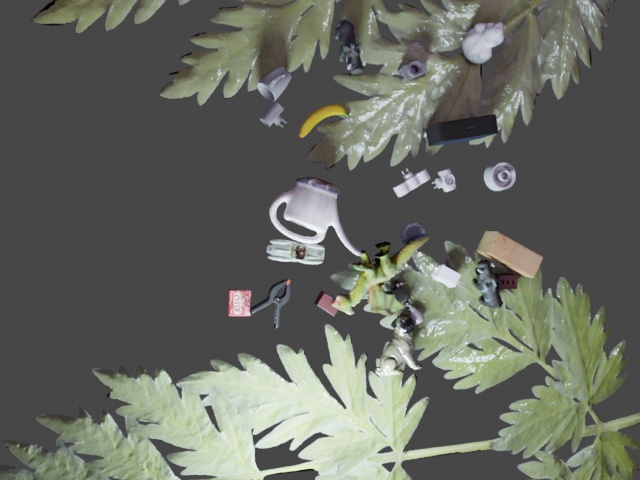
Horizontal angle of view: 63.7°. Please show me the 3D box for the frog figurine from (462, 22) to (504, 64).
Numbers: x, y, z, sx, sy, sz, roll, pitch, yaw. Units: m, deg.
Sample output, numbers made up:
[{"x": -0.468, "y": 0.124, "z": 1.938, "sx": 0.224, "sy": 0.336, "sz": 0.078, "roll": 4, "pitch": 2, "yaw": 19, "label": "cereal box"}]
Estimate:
[{"x": 0.585, "y": -0.709, "z": 1.843, "sx": 0.123, "sy": 0.137, "sz": 0.159, "roll": 1, "pitch": 2, "yaw": -9, "label": "frog figurine"}]

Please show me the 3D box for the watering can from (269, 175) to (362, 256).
[{"x": 0.005, "y": -0.088, "z": 1.754, "sx": 0.347, "sy": 0.225, "sz": 0.104, "roll": 19, "pitch": -4, "yaw": -4, "label": "watering can"}]

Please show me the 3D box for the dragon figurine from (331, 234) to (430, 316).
[{"x": 0.229, "y": 0.142, "z": 1.791, "sx": 0.412, "sy": 0.240, "sz": 0.123, "roll": -17, "pitch": 12, "yaw": -14, "label": "dragon figurine"}]
